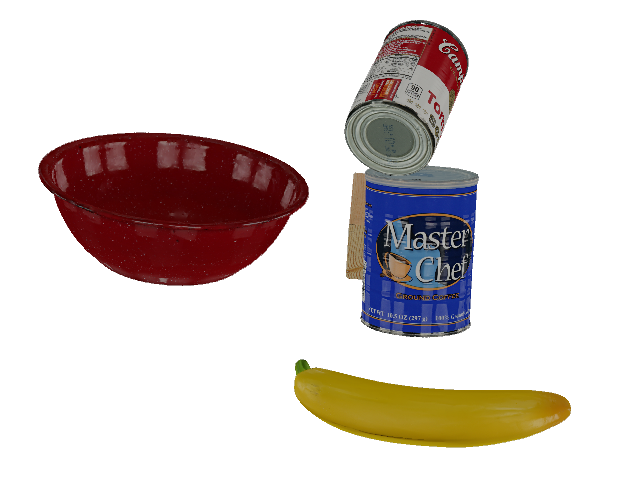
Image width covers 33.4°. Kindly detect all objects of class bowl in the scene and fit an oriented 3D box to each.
[{"bbox_3d":[-0.090,-0.016,0.651,0.162,0.055,0.162,7,22,-3],"label":"bowl"}]

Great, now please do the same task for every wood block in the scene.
[{"bbox_3d":[0.089,-0.024,1.624,0.091,0.090,0.206,4,25,2],"label":"wood block"}]

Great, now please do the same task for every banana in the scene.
[{"bbox_3d":[0.060,0.107,0.704,0.198,0.037,0.069,7,32,22],"label":"banana"}]

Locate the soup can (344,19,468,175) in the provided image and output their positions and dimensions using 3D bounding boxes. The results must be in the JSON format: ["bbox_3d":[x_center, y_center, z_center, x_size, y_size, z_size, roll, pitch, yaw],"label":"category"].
[{"bbox_3d":[0.063,-0.105,0.779,0.069,0.068,0.102,0,43,27],"label":"soup can"}]

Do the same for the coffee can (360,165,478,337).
[{"bbox_3d":[0.090,0.007,0.977,0.103,0.140,0.103,1,11,0],"label":"coffee can"}]
